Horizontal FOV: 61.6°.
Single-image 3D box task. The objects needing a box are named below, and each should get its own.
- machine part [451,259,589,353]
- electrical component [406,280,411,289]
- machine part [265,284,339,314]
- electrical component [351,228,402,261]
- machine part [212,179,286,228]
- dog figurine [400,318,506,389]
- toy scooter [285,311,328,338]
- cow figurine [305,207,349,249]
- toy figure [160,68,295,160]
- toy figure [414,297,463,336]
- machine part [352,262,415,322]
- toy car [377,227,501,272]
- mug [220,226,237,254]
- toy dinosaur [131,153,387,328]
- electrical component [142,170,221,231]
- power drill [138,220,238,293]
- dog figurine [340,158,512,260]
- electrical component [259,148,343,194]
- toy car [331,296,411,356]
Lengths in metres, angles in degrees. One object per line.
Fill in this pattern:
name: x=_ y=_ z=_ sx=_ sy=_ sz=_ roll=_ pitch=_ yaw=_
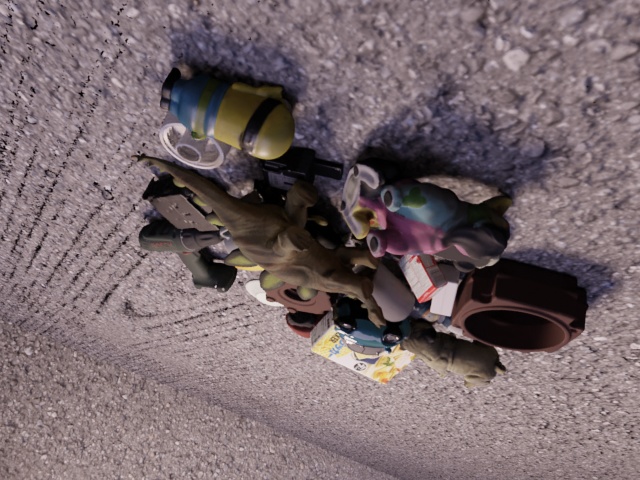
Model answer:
machine part: x=0.349 y=0.126 z=0.961 sx=0.201 sy=0.087 sz=0.201 roll=15 pitch=150 yaw=4
electrical component: x=0.213 y=0.092 z=1.041 sx=0.094 sy=0.021 sz=0.063 roll=10 pitch=150 yaw=14
machine part: x=-0.044 y=0.104 z=1.167 sx=0.179 sy=0.056 sz=0.179 roll=12 pitch=150 yaw=7
electrical component: x=0.102 y=0.003 z=0.928 sx=0.102 sy=0.045 sz=0.078 roll=24 pitch=179 yaw=-6
machine part: x=-0.115 y=-0.061 z=0.900 sx=0.139 sy=0.039 sz=0.084 roll=-21 pitch=144 yaw=13
dog figurine: x=0.275 y=0.231 z=1.114 sx=0.172 sy=0.121 sz=0.190 roll=-8 pitch=153 yaw=37
toy scooter: x=0.010 y=0.214 z=1.313 sx=0.184 sy=0.075 sz=0.135 roll=6 pitch=148 yaw=11
cow figurine: x=-0.001 y=-0.004 z=0.948 sx=0.167 sy=0.068 sz=0.098 roll=35 pitch=141 yaw=-30
toy figure: x=-0.121 y=-0.162 z=0.707 sx=0.180 sy=0.089 sz=0.082 roll=17 pitch=158 yaw=-5
toy figure: x=0.256 y=0.150 z=1.087 sx=0.154 sy=0.058 sz=0.064 roll=21 pitch=113 yaw=-3
machine part: x=0.107 y=0.088 z=0.982 sx=0.079 sy=0.079 sz=0.243 roll=-3 pitch=153 yaw=33
toy car: x=0.190 y=-0.003 z=0.852 sx=0.202 sy=0.056 sz=0.073 roll=17 pitch=151 yaw=-4
mug: x=-0.120 y=-0.014 z=0.979 sx=0.107 sy=0.081 sz=0.109 roll=-21 pitch=144 yaw=34
toy dinosaur: x=-0.070 y=0.000 z=0.827 sx=0.471 sy=0.105 sz=0.199 roll=42 pitch=141 yaw=-20
electrical component: x=-0.232 y=-0.068 z=0.966 sx=0.134 sy=0.058 sz=0.114 roll=-4 pitch=147 yaw=34
power drill: x=-0.255 y=0.032 z=1.132 sx=0.232 sy=0.086 sz=0.207 roll=4 pitch=153 yaw=26
dog figurine: x=0.159 y=-0.038 z=0.759 sx=0.219 sy=0.192 sz=0.108 roll=3 pitch=118 yaw=-23
electrical component: x=-0.028 y=-0.099 z=0.812 sx=0.119 sy=0.048 sz=0.074 roll=16 pitch=152 yaw=5
toy car: x=0.096 y=0.183 z=1.085 sx=0.162 sy=0.109 sz=0.102 roll=8 pitch=119 yaw=-8
